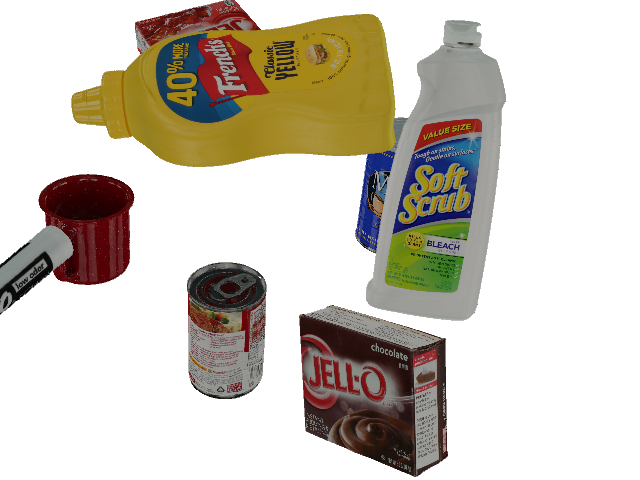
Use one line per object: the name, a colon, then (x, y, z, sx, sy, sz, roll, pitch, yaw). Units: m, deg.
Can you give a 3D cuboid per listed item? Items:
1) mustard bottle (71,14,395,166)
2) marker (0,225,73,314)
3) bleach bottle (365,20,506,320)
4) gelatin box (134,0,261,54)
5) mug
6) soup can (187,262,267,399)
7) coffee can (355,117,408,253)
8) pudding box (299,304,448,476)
mustard bottle: (-0.054, -0.088, 0.646, 0.191, 0.096, 0.058, -5, -37, 0)
marker: (-0.160, 0.034, 0.490, 0.020, 0.020, 0.121, 0, 34, 39)
bleach bottle: (0.100, -0.061, 0.915, 0.103, 0.251, 0.068, 9, 18, 13)
gelatin box: (-0.092, -0.154, 0.840, 0.089, 0.030, 0.073, -18, 45, -20)
mug: (-0.236, -0.003, 1.066, 0.093, 0.081, 0.117, 10, 33, 8)
soup can: (-0.082, 0.080, 0.933, 0.068, 0.102, 0.068, 3, 35, -2)
coffee can: (0.101, -0.063, 1.275, 0.102, 0.140, 0.103, 6, 28, -3)
pudding box: (0.035, 0.100, 0.735, 0.039, 0.090, 0.114, -17, 20, -42)
